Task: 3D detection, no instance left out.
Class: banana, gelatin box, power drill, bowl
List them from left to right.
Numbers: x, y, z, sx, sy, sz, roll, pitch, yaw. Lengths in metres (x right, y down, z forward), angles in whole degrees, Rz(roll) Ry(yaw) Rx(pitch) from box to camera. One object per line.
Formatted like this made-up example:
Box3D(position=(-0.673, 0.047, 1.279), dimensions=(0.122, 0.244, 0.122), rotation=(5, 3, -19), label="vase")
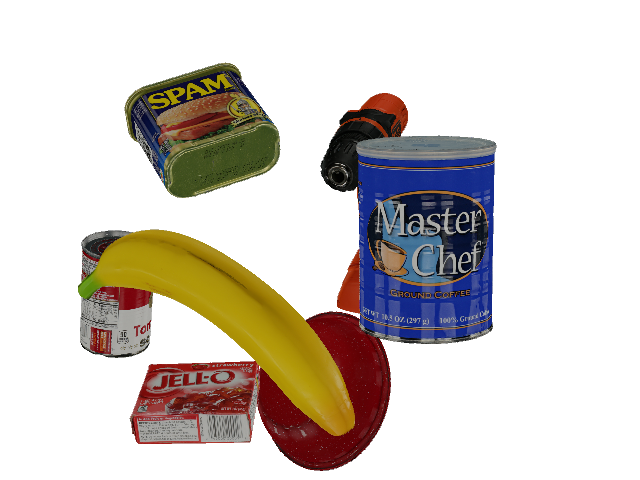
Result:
Box3D(position=(-0.093, 0.122, 0.813), dimensions=(0.089, 0.030, 0.073), rotation=(-1, 24, 4), label="gelatin box")
Box3D(position=(-0.058, 0.042, 0.625), dimensions=(0.198, 0.070, 0.037), rotation=(27, 41, 21), label="banana")
Box3D(position=(-0.011, 0.145, 1.059), dimensions=(0.162, 0.162, 0.055), rotation=(0, -15, 40), label="bowl")
Box3D(position=(0.045, -0.029, 1.000), dimensions=(0.057, 0.188, 0.184), rotation=(7, 26, 17), label="power drill")

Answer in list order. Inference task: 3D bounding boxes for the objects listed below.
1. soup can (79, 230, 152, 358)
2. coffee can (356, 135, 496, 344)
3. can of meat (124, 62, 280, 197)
Box3D(position=(-0.191, 0.050, 0.998), dimensions=(0.068, 0.102, 0.068), rotation=(6, 21, -2), label="soup can")
Box3D(position=(0.079, -0.004, 0.800), dimensions=(0.103, 0.140, 0.103), rotation=(-1, 11, 0), label="coffee can")
Box3D(position=(-0.093, -0.087, 0.849), dimensions=(0.102, 0.057, 0.084), rotation=(-20, 50, -18), label="can of meat")
